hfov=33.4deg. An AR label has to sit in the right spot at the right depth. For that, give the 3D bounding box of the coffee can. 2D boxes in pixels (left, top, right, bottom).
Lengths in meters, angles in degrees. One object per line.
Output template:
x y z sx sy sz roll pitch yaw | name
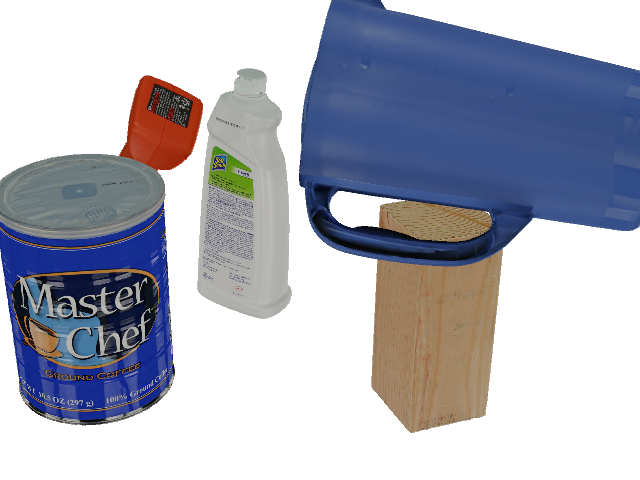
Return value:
-0.146 0.030 0.674 0.103 0.140 0.103 1 29 -1 | coffee can

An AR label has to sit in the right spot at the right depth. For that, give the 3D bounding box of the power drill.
-0.164 -0.028 0.872 0.057 0.188 0.184 24 31 -18 | power drill

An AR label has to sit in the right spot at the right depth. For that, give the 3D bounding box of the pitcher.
0.107 -0.070 0.729 0.243 0.149 0.145 11 36 3 | pitcher

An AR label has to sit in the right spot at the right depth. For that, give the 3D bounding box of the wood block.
0.111 0.070 1.037 0.090 0.206 0.091 -9 27 -21 | wood block

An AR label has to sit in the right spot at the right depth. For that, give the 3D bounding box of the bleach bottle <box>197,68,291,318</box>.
-0.072 -0.050 1.091 0.103 0.251 0.068 19 30 22 | bleach bottle
